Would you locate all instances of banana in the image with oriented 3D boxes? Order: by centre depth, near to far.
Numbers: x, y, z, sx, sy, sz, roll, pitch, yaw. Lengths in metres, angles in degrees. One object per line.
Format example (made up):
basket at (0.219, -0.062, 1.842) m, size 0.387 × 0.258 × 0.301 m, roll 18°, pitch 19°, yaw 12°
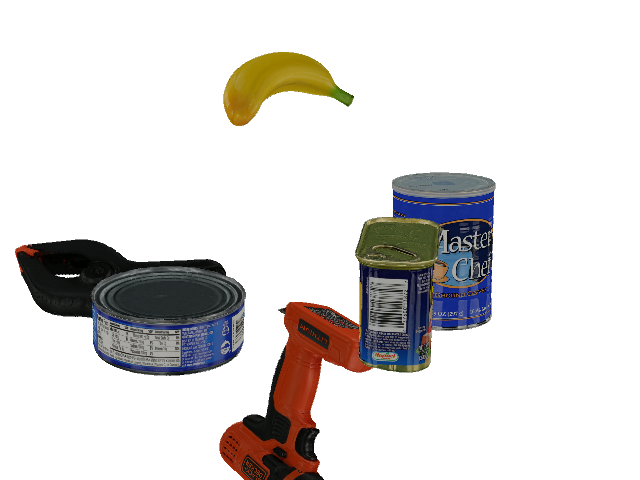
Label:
banana at (-0.039, -0.144, 0.979) m, size 0.070 × 0.037 × 0.197 m, roll 36°, pitch 30°, yaw 20°

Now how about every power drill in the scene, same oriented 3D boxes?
power drill at (-0.006, 0.163, 0.966) m, size 0.057 × 0.188 × 0.185 m, roll 12°, pitch 13°, yaw -46°

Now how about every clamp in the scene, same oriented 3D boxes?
clamp at (-0.164, 0.033, 0.858) m, size 0.172 × 0.039 × 0.120 m, roll 24°, pitch 39°, yaw 26°

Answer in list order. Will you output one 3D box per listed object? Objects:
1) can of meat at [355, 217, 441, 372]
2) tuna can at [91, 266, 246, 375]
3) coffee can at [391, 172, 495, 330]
can of meat at (0.056, 0.038, 0.774) m, size 0.057 × 0.084 × 0.102 m, roll 3°, pitch 18°, yaw 7°
tuna can at (-0.085, 0.044, 0.600) m, size 0.086 × 0.034 × 0.086 m, roll 2°, pitch 18°, yaw -1°
coffee can at (0.123, 0.009, 1.078) m, size 0.103 × 0.140 × 0.103 m, roll -1°, pitch 14°, yaw 0°
